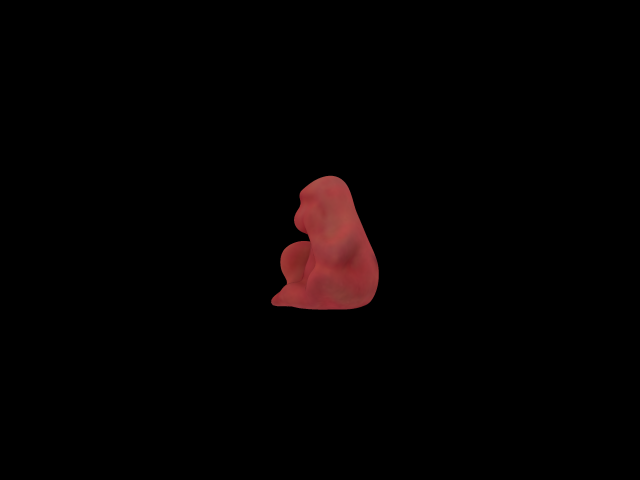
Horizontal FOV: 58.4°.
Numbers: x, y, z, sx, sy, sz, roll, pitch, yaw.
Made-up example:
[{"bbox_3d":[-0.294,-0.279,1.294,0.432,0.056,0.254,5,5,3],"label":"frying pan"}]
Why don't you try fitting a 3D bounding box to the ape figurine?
[{"bbox_3d":[0.004,0.001,0.400,0.076,0.092,0.078,0,0,-4],"label":"ape figurine"}]
